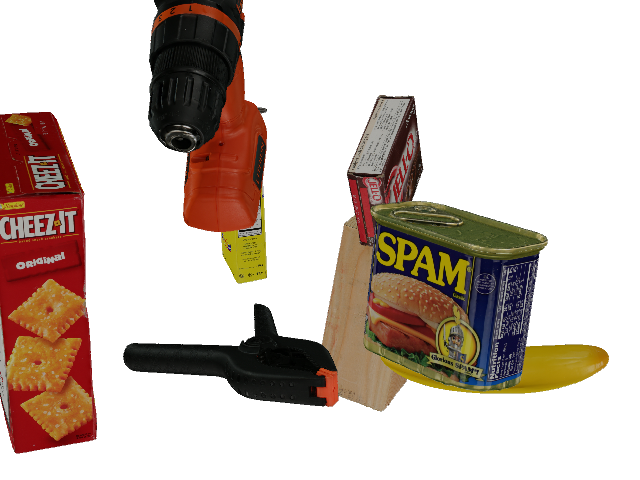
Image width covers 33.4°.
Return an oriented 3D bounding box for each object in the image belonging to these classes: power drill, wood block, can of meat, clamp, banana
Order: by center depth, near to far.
[{"bbox_3d":[0.072,0.030,0.604,0.057,0.084,0.102,-9,20,-41],"label":"can of meat"},{"bbox_3d":[-0.070,-0.088,0.685,0.057,0.184,0.188,3,-35,2],"label":"power drill"},{"bbox_3d":[0.133,0.096,0.857,0.198,0.037,0.069,5,28,7],"label":"banana"},{"bbox_3d":[-0.052,0.103,0.962,0.210,0.036,0.164,11,22,41],"label":"clamp"},{"bbox_3d":[0.065,0.075,1.214,0.090,0.206,0.090,18,24,18],"label":"wood block"}]

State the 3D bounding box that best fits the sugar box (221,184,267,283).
[{"bbox_3d":[-0.099,-0.045,1.321,0.048,0.176,0.093,-11,25,-14],"label":"sugar box"}]

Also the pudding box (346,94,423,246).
[{"bbox_3d":[0.060,-0.063,0.964,0.039,0.113,0.090,5,-43,17],"label":"pudding box"}]

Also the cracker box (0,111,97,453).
[{"bbox_3d":[-0.221,0.028,0.825,0.072,0.214,0.164,-6,29,-20],"label":"cracker box"}]
